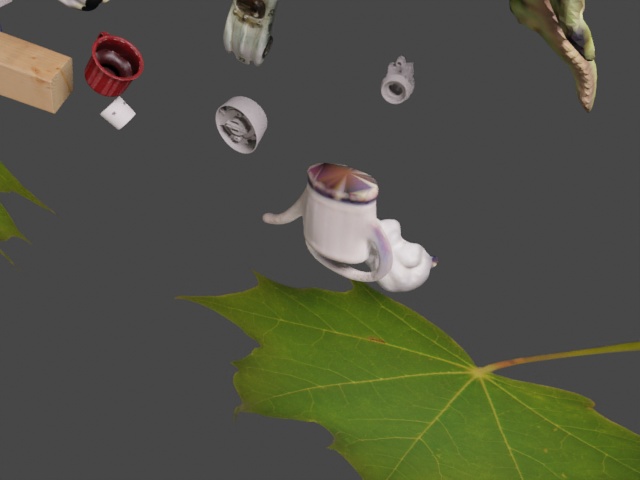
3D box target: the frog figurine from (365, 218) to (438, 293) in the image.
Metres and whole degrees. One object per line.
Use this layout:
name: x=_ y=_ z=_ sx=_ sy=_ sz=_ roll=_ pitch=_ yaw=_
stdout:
frog figurine: x=0.145 y=0.028 z=1.028 sx=0.138 sy=0.124 sz=0.157 roll=9 pitch=151 yaw=48

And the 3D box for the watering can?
watering can: x=0.003 y=-0.051 z=1.017 sx=0.351 sy=0.105 sz=0.219 roll=29 pitch=129 yaw=34

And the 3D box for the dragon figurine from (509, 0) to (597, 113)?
dragon figurine: x=0.261 y=-0.272 z=0.574 sx=0.121 sy=0.248 sz=0.404 roll=-19 pitch=119 yaw=33
